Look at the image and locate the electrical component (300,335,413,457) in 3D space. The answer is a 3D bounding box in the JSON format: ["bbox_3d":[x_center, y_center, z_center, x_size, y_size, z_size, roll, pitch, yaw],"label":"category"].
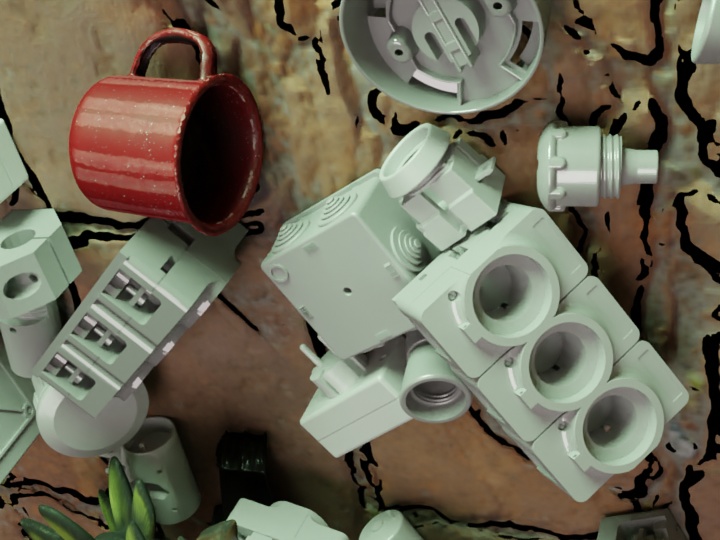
[{"bbox_3d":[-0.007,0.072,0.717,0.075,0.047,0.083,46,129,-13],"label":"electrical component"}]

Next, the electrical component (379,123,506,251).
[{"bbox_3d":[0.045,-0.049,0.606,0.055,0.048,0.066,40,131,-18],"label":"electrical component"}]

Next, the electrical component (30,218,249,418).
[{"bbox_3d":[-0.143,0.024,0.712,0.062,0.089,0.150,39,130,-8],"label":"electrical component"}]

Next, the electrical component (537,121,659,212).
[{"bbox_3d":[0.125,-0.055,0.568,0.062,0.048,0.048,2,126,12],"label":"electrical component"}]

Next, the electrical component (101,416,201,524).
[{"bbox_3d":[-0.173,0.157,0.856,0.079,0.043,0.077,3,125,23],"label":"electrical component"}]

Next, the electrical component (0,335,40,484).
[{"bbox_3d":[-0.310,0.110,0.838,0.056,0.108,0.108,-12,119,27],"label":"electrical component"}]

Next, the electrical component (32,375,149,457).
[{"bbox_3d":[-0.201,0.094,0.795,0.080,0.051,0.080,-13,123,-21],"label":"electrical component"}]

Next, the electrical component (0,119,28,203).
[{"bbox_3d":[-0.283,-0.061,0.718,0.083,0.075,0.047,0,124,24],"label":"electrical component"}]

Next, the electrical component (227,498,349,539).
[{"bbox_3d":[-0.012,0.242,0.786,0.186,0.060,0.105,15,133,19],"label":"electrical component"}]

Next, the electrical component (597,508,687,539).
[{"bbox_3d":[0.197,0.212,0.732,0.056,0.050,0.089,-18,116,33],"label":"electrical component"}]

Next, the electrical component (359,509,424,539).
[{"bbox_3d":[0.033,0.217,0.813,0.040,0.040,0.078,-24,113,35],"label":"electrical component"}]

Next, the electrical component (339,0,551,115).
[{"bbox_3d":[0.045,-0.125,0.535,0.099,0.064,0.099,12,129,15],"label":"electrical component"}]

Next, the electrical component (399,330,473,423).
[{"bbox_3d":[0.046,0.057,0.670,0.044,0.065,0.044,1,132,1],"label":"electrical component"}]

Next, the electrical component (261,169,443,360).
[{"bbox_3d":[0.000,0.000,0.659,0.100,0.048,0.099,-27,111,36],"label":"electrical component"}]

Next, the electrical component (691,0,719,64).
[{"bbox_3d":[0.192,-0.112,0.498,0.065,0.044,0.044,13,129,9],"label":"electrical component"}]

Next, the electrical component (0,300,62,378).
[{"bbox_3d":[-0.245,0.036,0.796,0.043,0.043,0.081,12,128,16],"label":"electrical component"}]

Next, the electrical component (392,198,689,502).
[{"bbox_3d":[0.105,0.046,0.611,0.089,0.062,0.150,-42,106,-5],"label":"electrical component"}]
